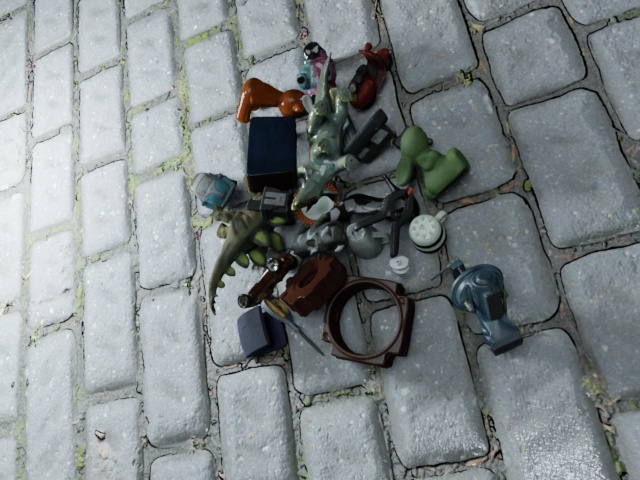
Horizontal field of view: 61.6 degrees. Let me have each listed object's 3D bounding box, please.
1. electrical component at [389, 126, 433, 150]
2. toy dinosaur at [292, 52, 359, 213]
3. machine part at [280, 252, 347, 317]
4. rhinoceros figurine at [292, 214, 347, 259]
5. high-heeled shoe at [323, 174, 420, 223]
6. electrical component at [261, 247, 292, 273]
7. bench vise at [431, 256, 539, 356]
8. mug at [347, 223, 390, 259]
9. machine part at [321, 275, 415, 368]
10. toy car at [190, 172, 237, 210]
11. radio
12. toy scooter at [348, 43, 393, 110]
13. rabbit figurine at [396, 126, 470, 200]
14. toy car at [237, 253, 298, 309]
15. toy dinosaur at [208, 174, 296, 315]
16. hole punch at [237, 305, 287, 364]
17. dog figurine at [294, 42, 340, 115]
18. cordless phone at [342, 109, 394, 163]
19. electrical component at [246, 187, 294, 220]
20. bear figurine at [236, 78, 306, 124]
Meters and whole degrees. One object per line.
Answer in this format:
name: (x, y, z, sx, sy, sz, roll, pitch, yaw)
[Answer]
electrical component: (0.227, -0.252, 1.376, 0.102, 0.045, 0.078, 40, 93, 27)
toy dinosaur: (0.010, -0.252, 1.365, 0.131, 0.192, 0.405, 12, 69, -20)
machine part: (-0.017, 0.105, 1.306, 0.179, 0.056, 0.179, -37, 20, 16)
rhinoceros figurine: (-0.003, -0.004, 1.320, 0.190, 0.073, 0.112, -17, 26, 52)
high-heeled shoe: (0.123, -0.057, 1.353, 0.249, 0.086, 0.145, -33, 90, 19)
electrical component: (-0.117, 0.054, 1.437, 0.063, 0.021, 0.094, 29, 85, 26)
bench vise: (0.346, 0.124, 1.162, 0.129, 0.223, 0.241, -33, 34, 5)
mug: (0.115, -0.003, 1.312, 0.110, 0.107, 0.081, -1, 76, 24)
machine part: (0.113, 0.189, 1.266, 0.201, 0.087, 0.201, 6, 78, 24)
toy car: (-0.310, -0.148, 1.512, 0.109, 0.103, 0.162, -58, 34, -1)
radio: (-0.127, -0.236, 1.452, 0.131, 0.073, 0.230, -3, 54, 0)
toy scooter: (0.125, -0.445, 1.427, 0.075, 0.135, 0.184, 28, 88, 25)
rabbit figurine: (0.257, -0.192, 1.306, 0.170, 0.121, 0.159, 50, 116, 9)
toy car: (-0.132, 0.111, 1.365, 0.053, 0.089, 0.202, 47, 113, 17)
toy dinosaur: (-0.190, -0.027, 1.424, 0.199, 0.105, 0.471, 25, 73, 24)
hole punch: (-0.160, 0.234, 1.365, 0.116, 0.092, 0.142, -25, 70, 18)
dog figurine: (0.002, -0.440, 1.488, 0.109, 0.191, 0.219, -16, 30, 12)
cordless phone: (0.104, -0.308, 1.416, 0.146, 0.088, 0.184, -49, 44, 33)
electrical component: (-0.130, -0.096, 1.380, 0.119, 0.047, 0.075, 9, 60, 6)
bear figurine: (-0.127, -0.387, 1.541, 0.196, 0.131, 0.120, 19, 44, -2)
